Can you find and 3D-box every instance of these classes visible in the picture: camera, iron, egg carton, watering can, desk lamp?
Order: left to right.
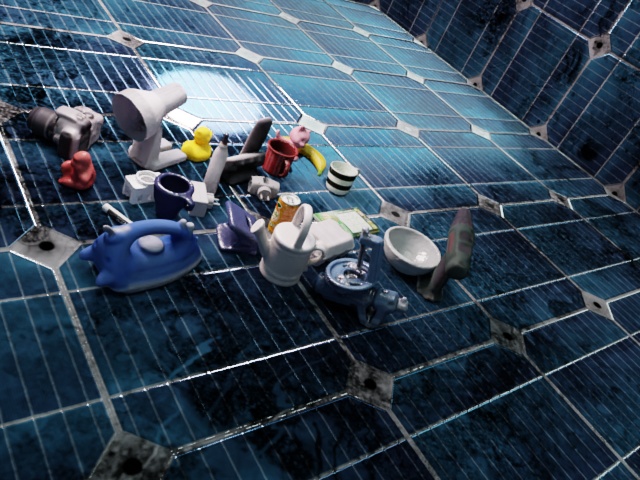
[{"bbox_3d":[-0.617,-0.283,1.383,0.137,0.100,0.143,24,34,-4],"label":"camera"},{"bbox_3d":[-0.415,-0.286,1.420,0.117,0.213,0.204,36,35,15],"label":"desk lamp"},{"bbox_3d":[-0.333,0.009,1.149,0.259,0.141,0.118,-13,50,-43],"label":"iron"},{"bbox_3d":[-0.068,0.004,1.284,0.173,0.194,0.100,1,42,-32],"label":"watering can"},{"bbox_3d":[0.013,0.005,1.447,0.107,0.069,0.151,43,37,22],"label":"egg carton"}]

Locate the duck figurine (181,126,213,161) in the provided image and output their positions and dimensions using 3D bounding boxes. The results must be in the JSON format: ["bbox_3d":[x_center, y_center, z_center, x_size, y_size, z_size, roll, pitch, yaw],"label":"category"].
[{"bbox_3d":[-0.331,-0.270,1.568,0.077,0.086,0.105,32,35,9],"label":"duck figurine"}]

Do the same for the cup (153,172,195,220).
[{"bbox_3d":[-0.334,-0.086,1.315,0.117,0.095,0.092,41,37,21],"label":"cup"}]

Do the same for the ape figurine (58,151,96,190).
[{"bbox_3d":[-0.537,-0.159,1.280,0.076,0.092,0.077,-9,48,-41],"label":"ape figurine"}]

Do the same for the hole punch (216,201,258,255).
[{"bbox_3d":[-0.184,-0.031,1.345,0.101,0.091,0.108,8,38,-25],"label":"hole punch"}]

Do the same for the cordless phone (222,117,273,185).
[{"bbox_3d":[-0.203,-0.250,1.538,0.094,0.185,0.148,39,36,18],"label":"cordless phone"}]

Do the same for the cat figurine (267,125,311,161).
[{"bbox_3d":[-0.086,-0.309,1.753,0.128,0.117,0.067,3,40,-30],"label":"cat figurine"}]

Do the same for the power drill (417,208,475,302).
[{"bbox_3d":[0.329,0.048,1.475,0.075,0.208,0.229,23,34,-5],"label":"power drill"}]

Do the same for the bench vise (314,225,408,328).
[{"bbox_3d":[0.113,0.076,1.285,0.208,0.219,0.121,19,35,-10],"label":"bench vise"}]

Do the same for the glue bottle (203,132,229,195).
[{"bbox_3d":[-0.256,-0.196,1.443,0.037,0.173,0.078,20,35,-9],"label":"glue bottle"}]

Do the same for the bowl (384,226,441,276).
[{"bbox_3d":[0.236,0.042,1.541,0.168,0.074,0.167,18,35,-13],"label":"bowl"}]
